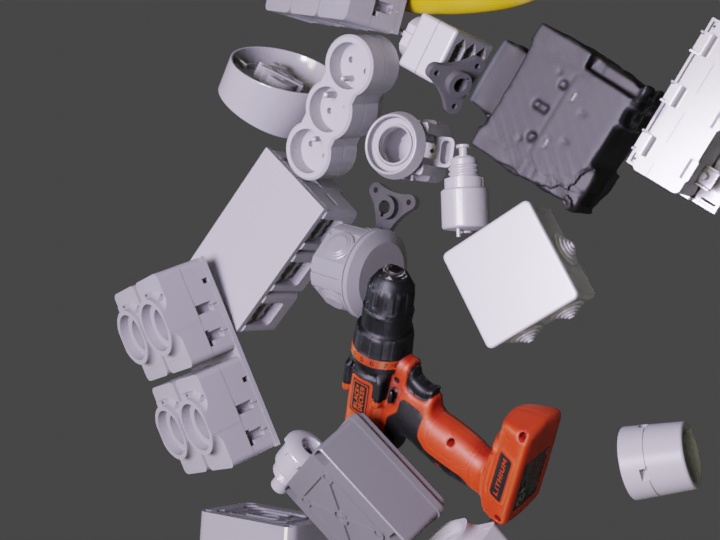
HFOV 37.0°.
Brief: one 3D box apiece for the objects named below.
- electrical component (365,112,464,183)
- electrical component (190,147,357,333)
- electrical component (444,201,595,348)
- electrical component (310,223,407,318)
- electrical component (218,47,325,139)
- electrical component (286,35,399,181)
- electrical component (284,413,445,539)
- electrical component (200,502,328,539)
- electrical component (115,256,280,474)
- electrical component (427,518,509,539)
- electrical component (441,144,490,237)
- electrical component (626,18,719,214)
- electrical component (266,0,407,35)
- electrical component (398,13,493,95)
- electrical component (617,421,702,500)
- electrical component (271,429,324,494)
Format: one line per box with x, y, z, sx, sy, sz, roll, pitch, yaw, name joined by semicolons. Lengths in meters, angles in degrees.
0.041;-0.105;0.925;0.078;0.057;0.058;10;94;34;electrical component
-0.082;-0.026;1.003;0.089;0.062;0.150;47;114;25;electrical component
0.130;0.005;0.868;0.100;0.048;0.099;-34;71;28;electrical component
0.000;0.000;0.938;0.051;0.080;0.080;17;98;39;electrical component
-0.077;-0.167;0.984;0.099;0.099;0.064;47;119;26;electrical component
-0.006;-0.142;0.946;0.052;0.074;0.138;43;122;24;electrical component
0.002;0.191;0.906;0.108;0.056;0.108;46;145;9;electrical component
-0.086;0.253;0.989;0.113;0.078;0.057;1;87;34;electrical component
-0.159;0.093;1.006;0.105;0.060;0.186;-21;91;54;electrical component
0.083;0.238;0.865;0.055;0.050;0.089;50;145;-5;electrical component
0.088;-0.066;0.903;0.040;0.040;0.078;-4;86;34;electrical component
0.253;-0.113;0.779;0.079;0.063;0.121;37;109;28;electrical component
-0.021;-0.261;0.936;0.150;0.062;0.089;26;104;55;electrical component
0.060;-0.189;0.910;0.077;0.066;0.047;35;108;30;electrical component
0.224;0.140;0.799;0.047;0.055;0.055;-15;81;29;electrical component
-0.060;0.182;0.995;0.048;0.048;0.062;51;122;24;electrical component
